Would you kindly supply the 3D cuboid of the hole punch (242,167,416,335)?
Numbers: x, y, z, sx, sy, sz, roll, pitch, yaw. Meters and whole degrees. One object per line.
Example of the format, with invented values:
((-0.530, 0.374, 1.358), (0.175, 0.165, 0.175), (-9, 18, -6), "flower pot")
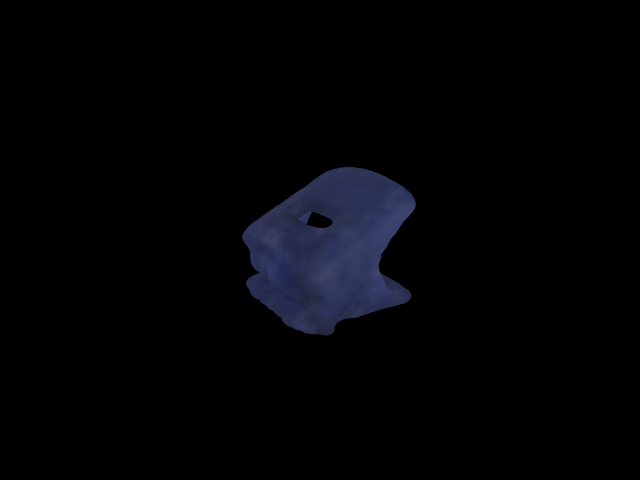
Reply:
((0.004, 0.001, 0.400), (0.101, 0.091, 0.108), (-12, 23, -31), "hole punch")
